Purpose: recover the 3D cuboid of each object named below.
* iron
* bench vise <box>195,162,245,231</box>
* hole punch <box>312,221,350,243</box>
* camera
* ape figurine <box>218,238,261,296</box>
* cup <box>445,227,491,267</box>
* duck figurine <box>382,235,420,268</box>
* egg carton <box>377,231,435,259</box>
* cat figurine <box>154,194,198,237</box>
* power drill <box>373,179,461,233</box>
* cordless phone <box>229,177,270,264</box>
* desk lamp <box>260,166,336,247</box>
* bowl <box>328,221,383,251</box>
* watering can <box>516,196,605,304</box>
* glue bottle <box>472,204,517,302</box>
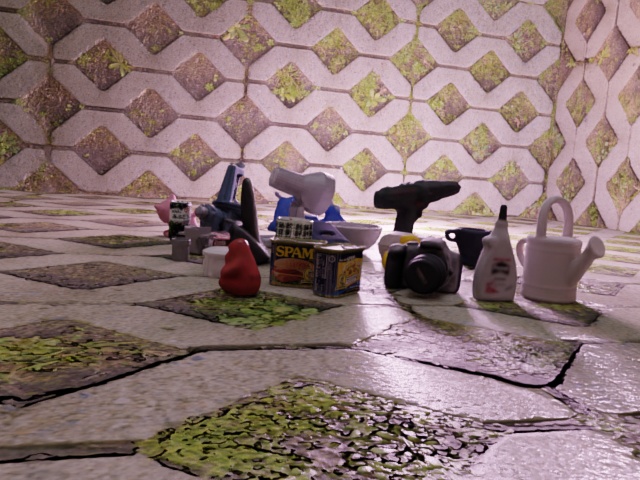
[{"bbox_3d":[-0.023,-0.066,1.696,0.258,0.141,0.118,4,7,-4],"label":"iron"},{"bbox_3d":[-0.243,-0.102,1.536,0.121,0.220,0.208,5,7,12],"label":"bench vise"},{"bbox_3d":[0.012,0.005,1.338,0.109,0.091,0.100,-2,9,-40],"label":"hole punch"},{"bbox_3d":[0.184,0.046,1.053,0.142,0.101,0.137,6,7,20],"label":"camera"},{"bbox_3d":[-0.132,0.043,0.935,0.075,0.092,0.078,9,8,35],"label":"ape figurine"},{"bbox_3d":[0.363,0.018,1.416,0.118,0.095,0.091,3,7,-6],"label":"cup"},{"bbox_3d":[0.189,0.030,1.252,0.104,0.086,0.078,7,7,23],"label":"duck figurine"},{"bbox_3d":[0.222,0.020,1.429,0.150,0.069,0.107,7,7,20],"label":"egg carton"},{"bbox_3d":[-0.396,-0.067,1.588,0.128,0.118,0.067,1,7,-21],"label":"cat figurine"},{"bbox_3d":[0.255,-0.062,1.542,0.229,0.208,0.076,5,7,5],"label":"power drill"},{"bbox_3d":[-0.153,-0.045,1.262,0.094,0.185,0.147,3,7,-10],"label":"cordless phone"},{"bbox_3d":[-0.066,-0.089,1.557,0.204,0.213,0.117,1,8,-26],"label":"desk lamp"},{"bbox_3d":[0.083,-0.006,1.535,0.167,0.075,0.167,4,7,0],"label":"bowl"},{"bbox_3d":[0.442,0.016,1.067,0.172,0.194,0.101,9,9,37],"label":"watering can"},{"bbox_3d":[0.318,0.022,1.025,0.078,0.173,0.037,2,7,-16],"label":"glue bottle"}]
